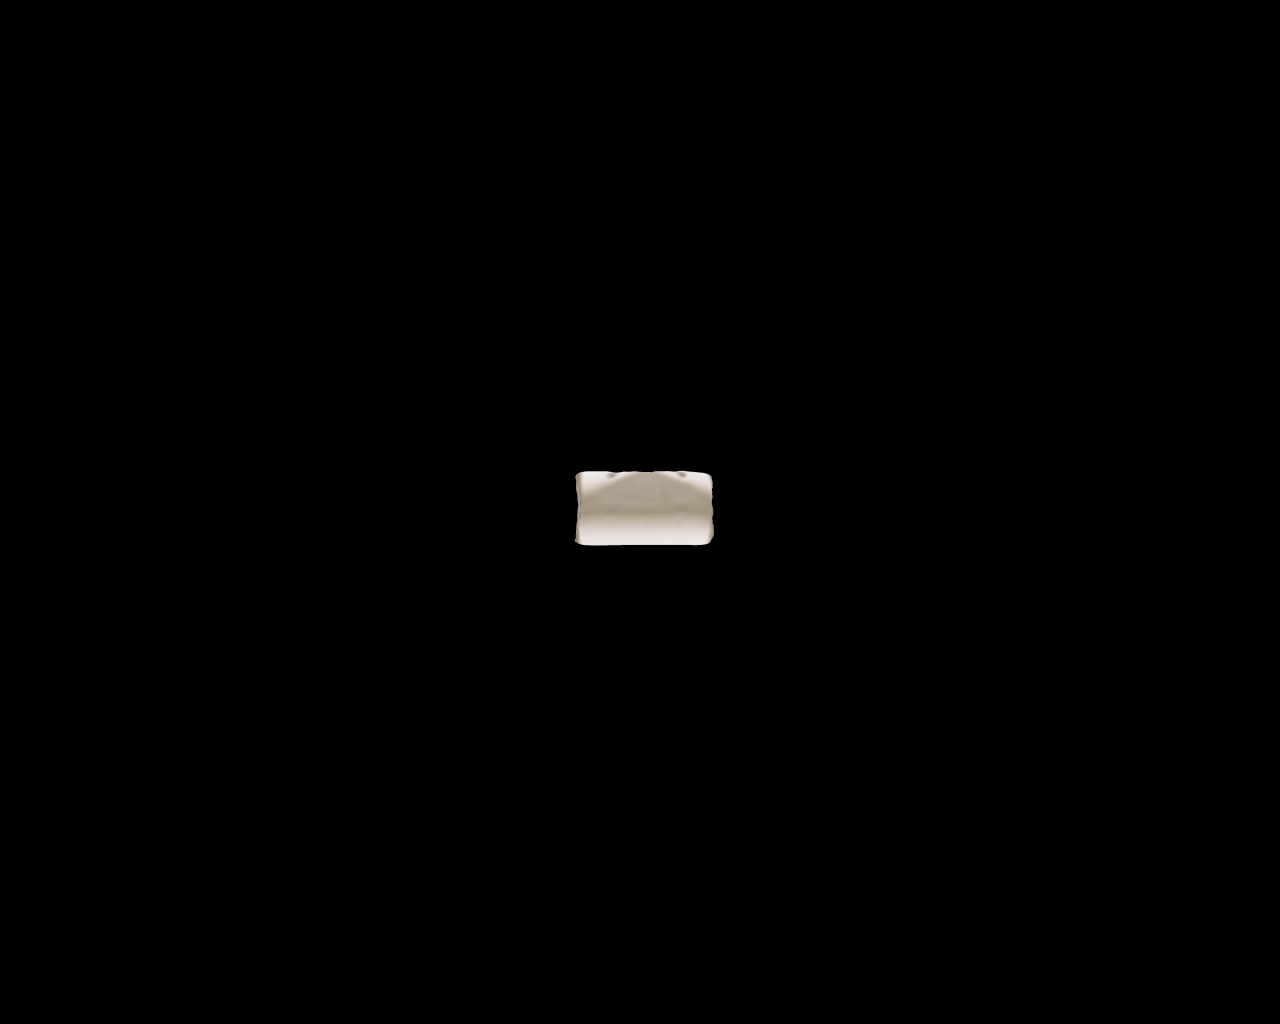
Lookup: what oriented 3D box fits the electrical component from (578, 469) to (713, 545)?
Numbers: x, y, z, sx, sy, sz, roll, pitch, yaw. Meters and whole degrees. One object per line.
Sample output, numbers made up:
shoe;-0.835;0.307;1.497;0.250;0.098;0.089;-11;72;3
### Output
electrical component;0.001;-0.003;0.650;0.077;0.044;0.079;0;0;-4
